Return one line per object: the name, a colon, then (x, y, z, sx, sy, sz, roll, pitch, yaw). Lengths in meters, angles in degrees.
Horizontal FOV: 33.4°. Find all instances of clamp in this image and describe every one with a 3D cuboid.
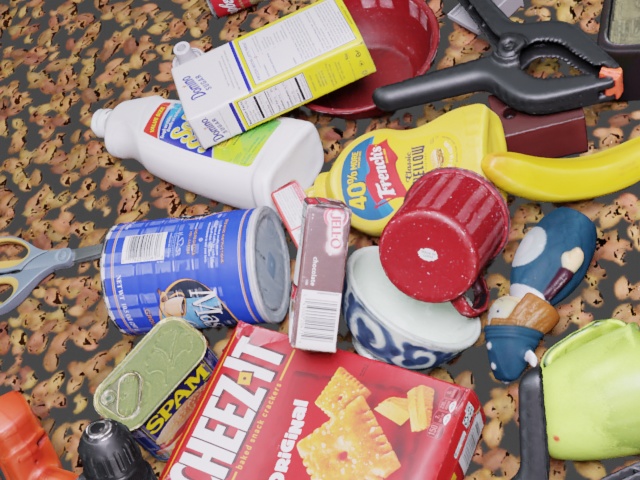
clamp: (0.167, -0.169, 0.945, 0.210, 0.036, 0.164, 12, 65, 25)
clamp: (0.173, 0.185, 0.742, 0.120, 0.039, 0.171, 22, 104, 20)

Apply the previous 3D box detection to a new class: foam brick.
foam brick: (0.194, -0.104, 0.949, 0.078, 0.051, 0.053, -14, 55, 10)

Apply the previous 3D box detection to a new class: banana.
banana: (0.220, -0.064, 0.891, 0.197, 0.069, 0.037, -16, 32, -17)

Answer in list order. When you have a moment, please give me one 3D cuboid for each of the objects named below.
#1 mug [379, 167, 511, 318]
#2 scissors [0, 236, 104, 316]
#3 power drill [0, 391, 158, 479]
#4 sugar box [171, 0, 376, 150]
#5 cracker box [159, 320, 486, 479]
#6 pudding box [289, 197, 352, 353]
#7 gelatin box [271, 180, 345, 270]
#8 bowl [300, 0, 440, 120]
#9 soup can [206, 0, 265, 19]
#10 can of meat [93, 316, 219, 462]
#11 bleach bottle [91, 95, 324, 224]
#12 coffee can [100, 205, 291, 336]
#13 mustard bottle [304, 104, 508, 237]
mug: (0.102, 0.009, 0.850, 0.093, 0.117, 0.081, -18, 15, 31)
scissors: (-0.260, 0.035, 1.039, 0.202, 0.016, 0.096, 3, 62, 20)
power drill: (-0.191, 0.185, 0.831, 0.188, 0.184, 0.057, 20, 44, 37)
sugar box: (-0.045, -0.158, 0.993, 0.176, 0.048, 0.093, -26, 43, 4)
cracker box: (0.000, 0.168, 0.832, 0.214, 0.072, 0.164, 14, 64, 26)
pudding box: (0.000, 0.024, 0.838, 0.039, 0.090, 0.113, 8, 96, -3)
gelatin box: (-0.006, 0.001, 0.938, 0.030, 0.073, 0.089, -28, 54, 0)
bowl: (0.042, -0.172, 1.041, 0.162, 0.055, 0.162, -9, 57, 13)
soup can: (-0.076, -0.287, 1.147, 0.102, 0.068, 0.068, -20, 55, 5)
can of meat: (-0.126, 0.127, 0.892, 0.058, 0.084, 0.102, 34, 74, 32)
bleach bottle: (-0.126, -0.089, 1.038, 0.251, 0.068, 0.102, 14, 53, 29)
coffee can: (-0.107, 0.028, 0.937, 0.140, 0.102, 0.103, -6, 57, 15)
mustard bottle: (0.068, -0.053, 0.940, 0.192, 0.058, 0.096, -11, 71, 32)
